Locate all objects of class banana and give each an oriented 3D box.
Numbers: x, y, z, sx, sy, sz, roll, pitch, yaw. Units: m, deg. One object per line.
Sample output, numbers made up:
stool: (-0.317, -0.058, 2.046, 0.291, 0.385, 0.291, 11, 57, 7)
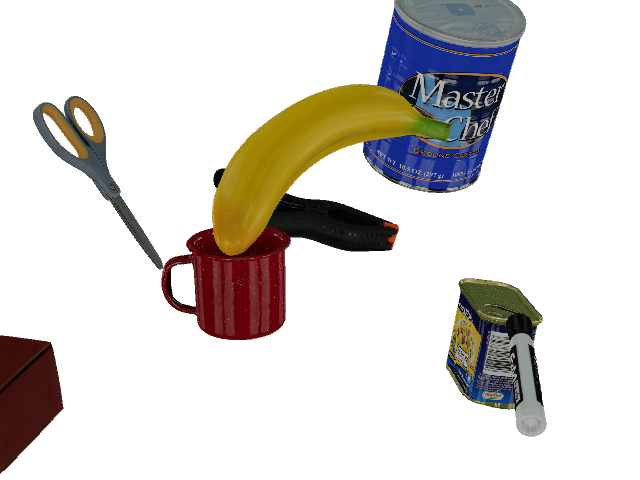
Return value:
banana: (-0.004, -0.054, 0.637, 0.070, 0.037, 0.197, 32, 46, 31)

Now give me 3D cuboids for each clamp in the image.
clamp: (-0.014, -0.020, 1.154, 0.209, 0.036, 0.164, 14, 20, -11)

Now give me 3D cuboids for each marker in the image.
marker: (0.139, 0.087, 0.728, 0.020, 0.020, 0.121, 0, 30, 6)

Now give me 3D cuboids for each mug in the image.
mug: (-0.084, 0.039, 0.961, 0.117, 0.081, 0.093, -3, 19, -7)

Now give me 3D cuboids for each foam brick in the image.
foam brick: (-0.208, 0.102, 0.672, 0.053, 0.051, 0.078, 6, 29, 22)

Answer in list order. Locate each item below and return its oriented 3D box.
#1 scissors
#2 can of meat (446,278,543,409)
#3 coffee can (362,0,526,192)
scissors: (-0.215, -0.068, 1.094, 0.016, 0.201, 0.096, -27, 27, 28)
can of meat: (0.151, 0.090, 0.944, 0.057, 0.084, 0.102, 7, 16, -9)
coffee can: (0.097, -0.124, 0.860, 0.102, 0.140, 0.103, 7, 38, -6)
